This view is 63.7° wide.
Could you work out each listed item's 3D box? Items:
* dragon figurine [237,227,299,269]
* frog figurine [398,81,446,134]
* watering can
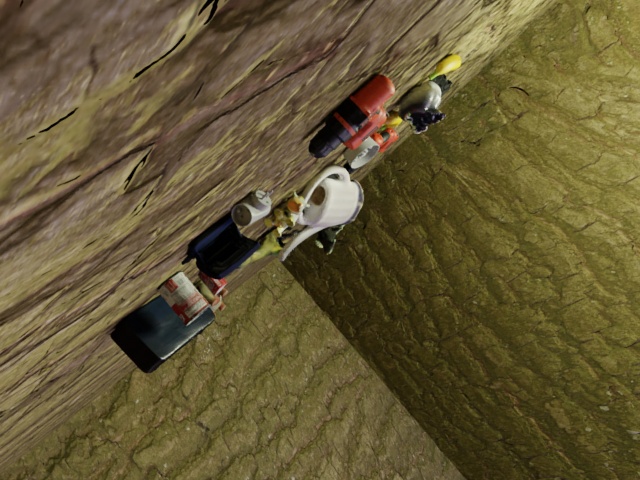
[{"bbox_3d":[-0.207,0.032,1.849,0.242,0.122,0.411,-24,180,8],"label":"dragon figurine"},{"bbox_3d":[0.282,-0.391,1.428,0.134,0.122,0.163,122,-20,-58],"label":"frog figurine"},{"bbox_3d":[0.005,-0.079,1.570,0.225,0.106,0.341,0,128,-43],"label":"watering can"}]
